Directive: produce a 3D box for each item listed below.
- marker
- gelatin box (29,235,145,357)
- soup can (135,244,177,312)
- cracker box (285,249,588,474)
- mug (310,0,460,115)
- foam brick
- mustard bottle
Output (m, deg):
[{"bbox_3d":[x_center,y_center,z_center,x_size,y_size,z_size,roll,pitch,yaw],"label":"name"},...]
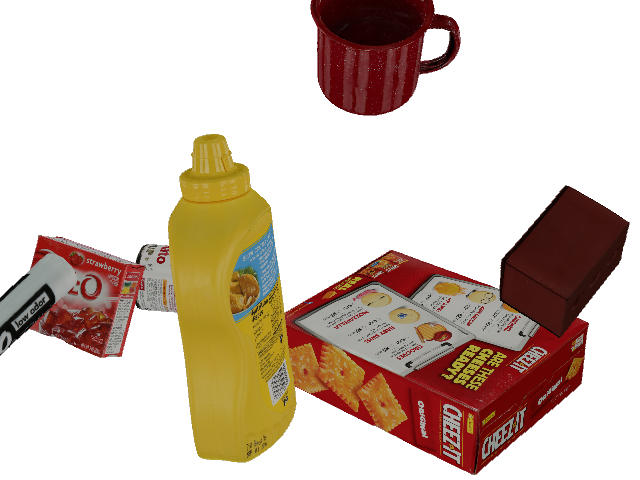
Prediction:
[{"bbox_3d":[-0.147,0.048,0.442,0.020,0.020,0.121,0,36,39],"label":"marker"},{"bbox_3d":[-0.185,0.042,0.817,0.089,0.073,0.030,17,4,25],"label":"gelatin box"},{"bbox_3d":[-0.128,0.041,1.062,0.102,0.068,0.068,5,1,8],"label":"soup can"},{"bbox_3d":[0.091,0.095,0.908,0.214,0.072,0.163,21,36,38],"label":"cracker box"},{"bbox_3d":[0.050,-0.153,0.833,0.117,0.093,0.081,-3,-35,-3],"label":"mug"},{"bbox_3d":[0.163,0.014,0.716,0.051,0.078,0.053,32,-24,26],"label":"foam brick"},{"bbox_3d":[-0.055,0.030,0.647,0.058,0.192,0.096,2,22,19],"label":"mustard bottle"}]
